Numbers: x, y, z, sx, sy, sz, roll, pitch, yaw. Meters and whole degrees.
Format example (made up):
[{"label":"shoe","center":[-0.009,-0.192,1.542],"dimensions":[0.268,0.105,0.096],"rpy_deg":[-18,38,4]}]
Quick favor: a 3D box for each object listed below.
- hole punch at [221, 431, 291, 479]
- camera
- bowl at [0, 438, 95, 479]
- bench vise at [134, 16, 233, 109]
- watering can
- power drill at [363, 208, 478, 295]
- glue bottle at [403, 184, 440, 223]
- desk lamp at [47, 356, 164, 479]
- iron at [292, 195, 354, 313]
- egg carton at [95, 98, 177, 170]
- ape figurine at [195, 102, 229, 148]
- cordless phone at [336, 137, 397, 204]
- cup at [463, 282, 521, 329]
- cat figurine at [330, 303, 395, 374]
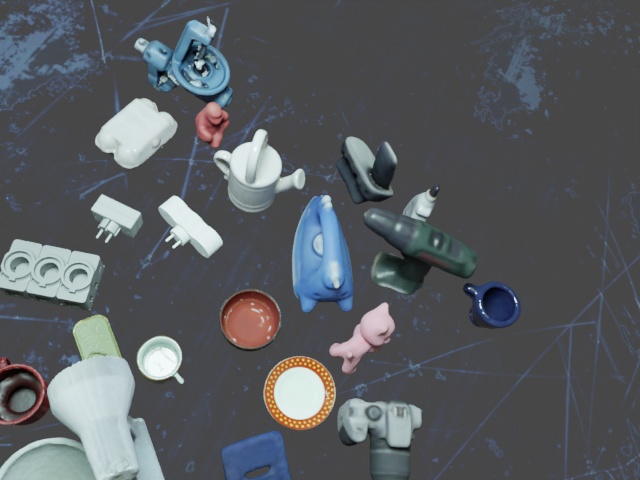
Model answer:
[{"label":"hole punch","center":[-0.103,0.375,0.944],"dimensions":[0.109,0.091,0.101],"rpy_deg":[-14,70,-17]},{"label":"camera","center":[0.108,0.351,0.992],"dimensions":[0.143,0.100,0.137],"rpy_deg":[7,66,-9]},{"label":"bowl","center":[-0.410,0.394,0.881],"dimensions":[0.167,0.074,0.167],"rpy_deg":[4,66,-10]},{"label":"bench vise","center":[-0.276,-0.363,1.152],"dimensions":[0.207,0.219,0.121],"rpy_deg":[6,66,-9]},{"label":"watering can","center":[-0.116,-0.138,1.104],"dimensions":[0.173,0.194,0.101],"rpy_deg":[-1,67,-12]},{"label":"power drill","center":[0.168,0.028,1.083],"dimensions":[0.229,0.208,0.075],"rpy_deg":[18,65,-3]},{"label":"glue bottle","center":[0.205,-0.065,1.150],"dimensions":[0.037,0.173,0.078],"rpy_deg":[17,65,-4]},{"label":"desk lamp","center":[-0.314,0.295,0.867],"dimensions":[0.118,0.213,0.203],"rpy_deg":[-22,73,-19]},{"label":"iron","center":[0.010,0.004,1.098],"dimensions":[0.119,0.141,0.258],"rpy_deg":[-1,67,-12]},{"label":"egg carton","center":[-0.367,-0.213,1.153],"dimensions":[0.107,0.069,0.150],"rpy_deg":[36,65,5]},{"label":"ape figurine","center":[-0.222,-0.248,1.185],"dimensions":[0.078,0.092,0.076],"rpy_deg":[-33,77,-22]},{"label":"cordless phone","center":[0.108,-0.167,1.167],"dimensions":[0.094,0.185,0.147],"rpy_deg":[-24,74,-20]},{"label":"cup","center":[0.322,0.132,1.133],"dimensions":[0.117,0.095,0.092],"rpy_deg":[31,65,3]},{"label":"cat figurine","center":[0.087,0.178,1.052],"dimensions":[0.128,0.117,0.067],"rpy_deg":[-39,79,-23]}]
